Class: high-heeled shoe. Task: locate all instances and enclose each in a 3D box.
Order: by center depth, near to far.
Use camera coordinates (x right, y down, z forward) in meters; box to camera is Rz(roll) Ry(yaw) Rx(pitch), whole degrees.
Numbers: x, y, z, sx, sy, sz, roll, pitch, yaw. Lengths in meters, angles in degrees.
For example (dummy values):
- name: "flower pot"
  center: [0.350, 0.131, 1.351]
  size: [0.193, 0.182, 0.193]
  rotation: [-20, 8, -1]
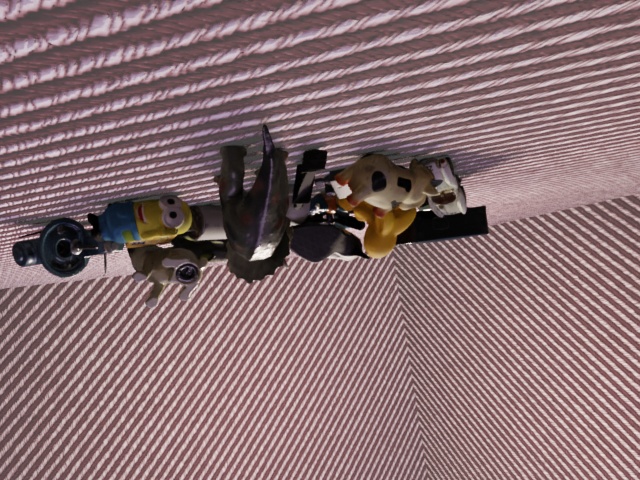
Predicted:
- name: "high-heeled shoe"
  center: [-0.002, -0.003, 1.142]
  size: [0.248, 0.086, 0.145]
  rotation: [19, -173, -31]

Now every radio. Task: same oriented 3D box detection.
- name: "radio"
  center: [0.265, -0.032, 1.237]
  size: [0.230, 0.073, 0.131]
  rotation: [-7, 177, -22]

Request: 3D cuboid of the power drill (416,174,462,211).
- name: "power drill"
  center: [0.258, -0.101, 1.270]
  size: [0.232, 0.086, 0.207]
  rotation: [-15, 177, 35]

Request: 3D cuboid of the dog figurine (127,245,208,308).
- name: "dog figurine"
  center: [-0.351, 0.045, 1.233]
  size: [0.172, 0.121, 0.191]
  rotation: [-10, -149, -15]

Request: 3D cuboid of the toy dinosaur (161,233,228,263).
- name: "toy dinosaur"
  center: [-0.309, 0.007, 1.373]
  size: [0.472, 0.105, 0.198]
  rotation: [0, -178, 36]

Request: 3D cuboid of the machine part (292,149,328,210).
- name: "machine part"
  center: [-0.021, -0.103, 0.872]
  size: [0.039, 0.084, 0.139]
  rotation: [18, 162, -7]

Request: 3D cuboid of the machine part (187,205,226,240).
- name: "machine part"
  center: [-0.210, -0.041, 1.200]
  size: [0.243, 0.079, 0.079]
  rotation: [-5, 174, -44]

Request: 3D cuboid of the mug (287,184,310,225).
- name: "mug"
  center: [-0.077, -0.074, 1.038]
  size: [0.107, 0.080, 0.110]
  rotation: [4, 169, -35]

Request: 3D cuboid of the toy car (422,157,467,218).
- name: "toy car"
  center: [0.244, -0.104, 1.081]
  size: [0.074, 0.056, 0.201]
  rotation: [-10, 153, 24]

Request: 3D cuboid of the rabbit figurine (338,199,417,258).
- name: "rabbit figurine"
  center: [0.128, -0.049, 1.114]
  size: [0.122, 0.173, 0.162]
  rotation: [-1, 176, -29]

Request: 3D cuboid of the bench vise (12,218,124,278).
- name: "bench vise"
  center: [-0.488, 0.014, 1.111]
  size: [0.241, 0.128, 0.223]
  rotation: [-2, 177, 29]

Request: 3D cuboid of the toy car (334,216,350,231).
- name: "toy car"
  center: [0.029, -0.011, 1.488]
  size: [0.109, 0.102, 0.162]
  rotation: [-15, -150, 25]

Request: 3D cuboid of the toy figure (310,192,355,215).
- name: "toy figure"
  center: [0.041, -0.084, 1.216]
  size: [0.154, 0.058, 0.064]
  rotation: [-3, 138, -16]

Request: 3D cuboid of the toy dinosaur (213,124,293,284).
- name: "toy dinosaur"
  center: [-0.099, -0.032, 0.824]
  size: [0.131, 0.192, 0.405]
  rotation: [-10, 177, -6]

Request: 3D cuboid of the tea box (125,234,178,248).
- name: "tea box"
  center: [-0.361, -0.028, 1.135]
  size: [0.098, 0.068, 0.170]
  rotation: [-8, 176, -22]

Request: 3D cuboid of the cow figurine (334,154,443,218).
- name: "cow figurine"
  center: [0.132, -0.102, 0.958]
  size: [0.127, 0.085, 0.194]
  rotation: [-38, 149, 25]

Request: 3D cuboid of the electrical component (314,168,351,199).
- name: "electrical component"
  center: [0.049, -0.112, 1.024]
  size: [0.102, 0.045, 0.078]
  rotation: [-13, 145, 22]

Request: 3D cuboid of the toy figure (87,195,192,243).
- name: "toy figure"
  center: [-0.334, -0.038, 1.010]
  size: [0.180, 0.082, 0.089]
  rotation: [-12, -173, -8]
